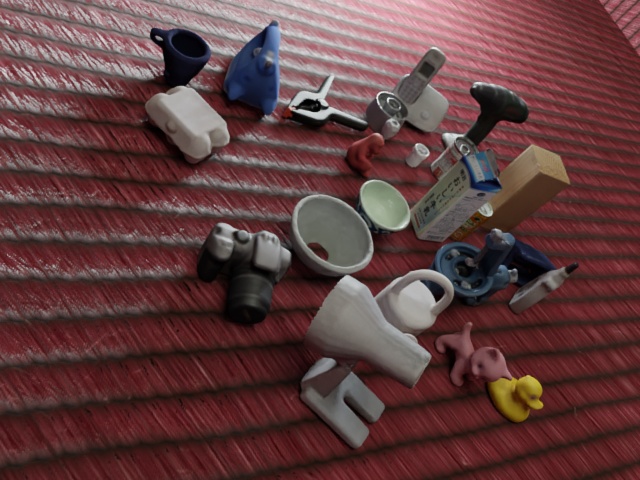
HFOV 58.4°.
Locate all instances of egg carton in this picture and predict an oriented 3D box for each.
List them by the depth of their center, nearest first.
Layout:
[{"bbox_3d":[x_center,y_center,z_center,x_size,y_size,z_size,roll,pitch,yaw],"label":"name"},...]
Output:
[{"bbox_3d":[-0.243,-0.214,1.052,0.150,0.069,0.107,45,46,4],"label":"egg carton"}]

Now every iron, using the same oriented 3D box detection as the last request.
[{"bbox_3d":[-0.119,-0.391,1.213,0.119,0.141,0.258,19,49,-20],"label":"iron"}]

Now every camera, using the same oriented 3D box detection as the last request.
[{"bbox_3d":[-0.119,0.054,0.913,0.143,0.100,0.137,20,49,-19],"label":"camera"}]

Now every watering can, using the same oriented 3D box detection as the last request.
[{"bbox_3d":[0.150,0.120,0.973,0.101,0.193,0.172,13,52,-25],"label":"watering can"}]

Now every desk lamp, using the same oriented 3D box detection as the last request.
[{"bbox_3d":[0.055,0.178,0.854,0.203,0.213,0.118,43,46,2],"label":"desk lamp"}]

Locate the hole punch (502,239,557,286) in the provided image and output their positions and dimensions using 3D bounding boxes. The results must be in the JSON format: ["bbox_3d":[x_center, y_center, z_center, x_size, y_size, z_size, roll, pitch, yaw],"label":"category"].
[{"bbox_3d":[0.477,0.045,1.311,0.109,0.091,0.101,25,48,-15],"label":"hole punch"}]

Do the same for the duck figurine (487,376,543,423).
[{"bbox_3d":[0.372,0.281,1.072,0.078,0.086,0.104,-19,69,-40],"label":"duck figurine"}]

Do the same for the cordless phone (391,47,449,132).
[{"bbox_3d":[0.271,-0.372,1.420,0.148,0.184,0.094,31,46,-10],"label":"cordless phone"}]

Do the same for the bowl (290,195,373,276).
[{"bbox_3d":[0.010,0.004,1.051,0.168,0.074,0.167,17,50,-22],"label":"bowl"}]

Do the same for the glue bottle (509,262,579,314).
[{"bbox_3d":[0.481,0.095,1.219,0.037,0.173,0.078,47,46,6],"label":"glue bottle"}]

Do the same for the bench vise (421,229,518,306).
[{"bbox_3d":[0.316,0.041,1.120,0.208,0.219,0.121,-11,64,-37],"label":"bench vise"}]

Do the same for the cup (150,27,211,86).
[{"bbox_3d":[-0.281,-0.352,1.112,0.118,0.094,0.091,24,48,-16],"label":"cup"}]

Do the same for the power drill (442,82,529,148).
[{"bbox_3d":[0.407,-0.302,1.440,0.230,0.208,0.075,-3,59,-34],"label":"power drill"}]

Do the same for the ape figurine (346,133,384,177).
[{"bbox_3d":[0.106,-0.195,1.248,0.076,0.092,0.078,44,46,3],"label":"ape figurine"}]

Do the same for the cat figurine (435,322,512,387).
[{"bbox_3d":[0.287,0.212,1.047,0.067,0.117,0.127,-7,62,-36],"label":"cat figurine"}]
